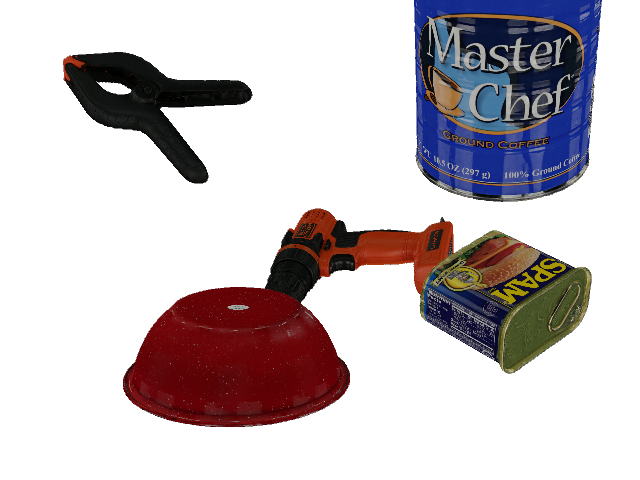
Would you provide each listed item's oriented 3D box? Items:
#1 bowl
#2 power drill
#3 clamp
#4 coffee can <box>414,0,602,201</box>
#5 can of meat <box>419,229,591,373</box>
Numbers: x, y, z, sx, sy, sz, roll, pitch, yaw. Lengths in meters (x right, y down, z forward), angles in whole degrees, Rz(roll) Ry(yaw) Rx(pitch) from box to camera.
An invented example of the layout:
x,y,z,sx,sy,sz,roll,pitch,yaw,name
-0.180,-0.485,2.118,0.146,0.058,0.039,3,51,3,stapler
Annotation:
x,y,z,sx,sy,sz,roll,pitch,yaw,name
-0.058,0.072,0.751,0.162,0.055,0.162,0,16,0,bowl
0.044,0.024,1.142,0.188,0.057,0.184,4,31,14,power drill
-0.149,-0.132,0.978,0.171,0.120,0.039,31,-39,4,clamp
0.103,-0.108,0.595,0.103,0.140,0.103,-3,35,2,coffee can
0.137,0.042,0.796,0.101,0.057,0.084,-27,40,-34,can of meat
